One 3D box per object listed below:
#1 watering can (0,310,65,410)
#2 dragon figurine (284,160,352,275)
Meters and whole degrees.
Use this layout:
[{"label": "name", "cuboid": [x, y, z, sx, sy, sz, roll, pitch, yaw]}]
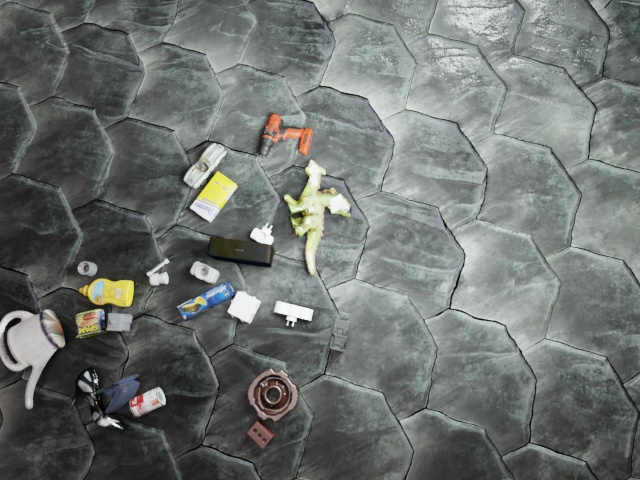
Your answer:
[{"label": "watering can", "cuboid": [-1.017, 0.399, 1.839, 0.225, 0.103, 0.351, -29, 77, -4]}, {"label": "dragon figurine", "cuboid": [0.006, -0.097, 1.920, 0.243, 0.121, 0.412, -18, 86, -10]}]
